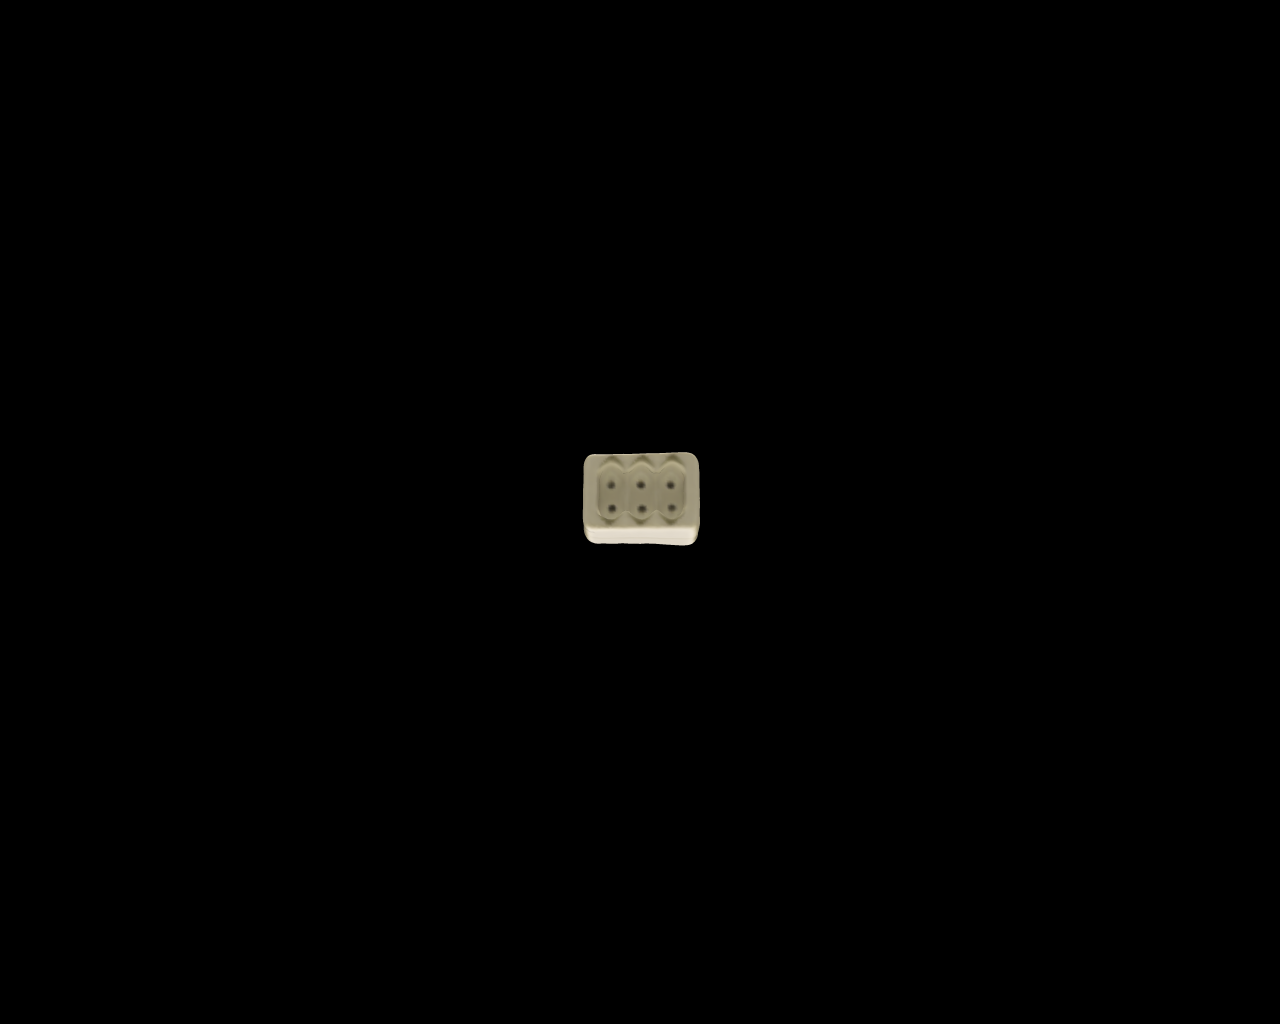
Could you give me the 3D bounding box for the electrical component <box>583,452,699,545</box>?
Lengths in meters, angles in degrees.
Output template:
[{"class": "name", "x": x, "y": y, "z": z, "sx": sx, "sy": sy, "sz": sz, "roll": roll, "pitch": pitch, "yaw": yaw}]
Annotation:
[{"class": "electrical component", "x": 0.001, "y": -0.003, "z": 0.650, "sx": 0.066, "sy": 0.047, "sz": 0.076, "roll": 0, "pitch": -15, "yaw": 0}]
